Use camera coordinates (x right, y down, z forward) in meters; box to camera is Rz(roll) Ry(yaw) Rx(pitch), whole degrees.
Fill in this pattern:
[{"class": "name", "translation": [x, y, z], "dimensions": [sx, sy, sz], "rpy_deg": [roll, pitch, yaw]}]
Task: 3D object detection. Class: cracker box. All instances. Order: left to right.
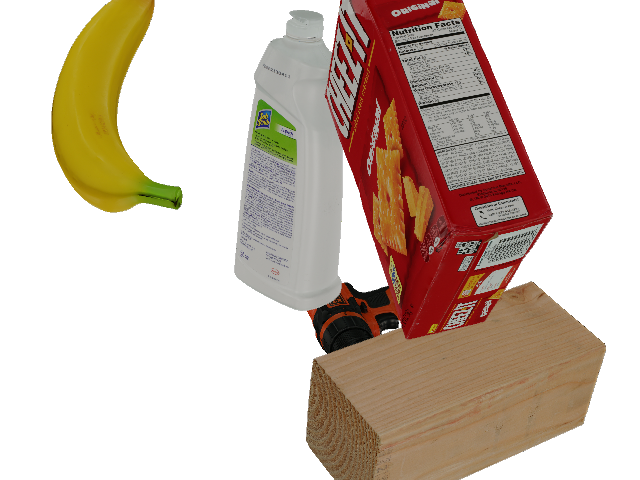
[{"class": "cracker box", "translation": [0.067, -0.063, 0.724], "dimensions": [0.072, 0.214, 0.164], "rpy_deg": [-12, -24, -12]}]

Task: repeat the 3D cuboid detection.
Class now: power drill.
[{"class": "power drill", "translation": [0.086, 0.082, 1.116], "dimensions": [0.187, 0.057, 0.184], "rpy_deg": [-6, 28, -15]}]

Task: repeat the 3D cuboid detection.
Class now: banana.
[{"class": "banana", "translation": [-0.125, -0.081, 0.632], "dimensions": [0.069, 0.198, 0.037], "rpy_deg": [-7, -40, -9]}]

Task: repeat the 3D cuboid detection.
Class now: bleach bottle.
[{"class": "bleach bottle", "translation": [-0.019, -0.071, 0.928], "dimensions": [0.103, 0.251, 0.067], "rpy_deg": [25, 31, 33]}]

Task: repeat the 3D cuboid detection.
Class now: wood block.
[{"class": "wood block", "translation": [0.101, 0.117, 0.809], "dimensions": [0.205, 0.090, 0.091], "rpy_deg": [-17, 41, -27]}]
